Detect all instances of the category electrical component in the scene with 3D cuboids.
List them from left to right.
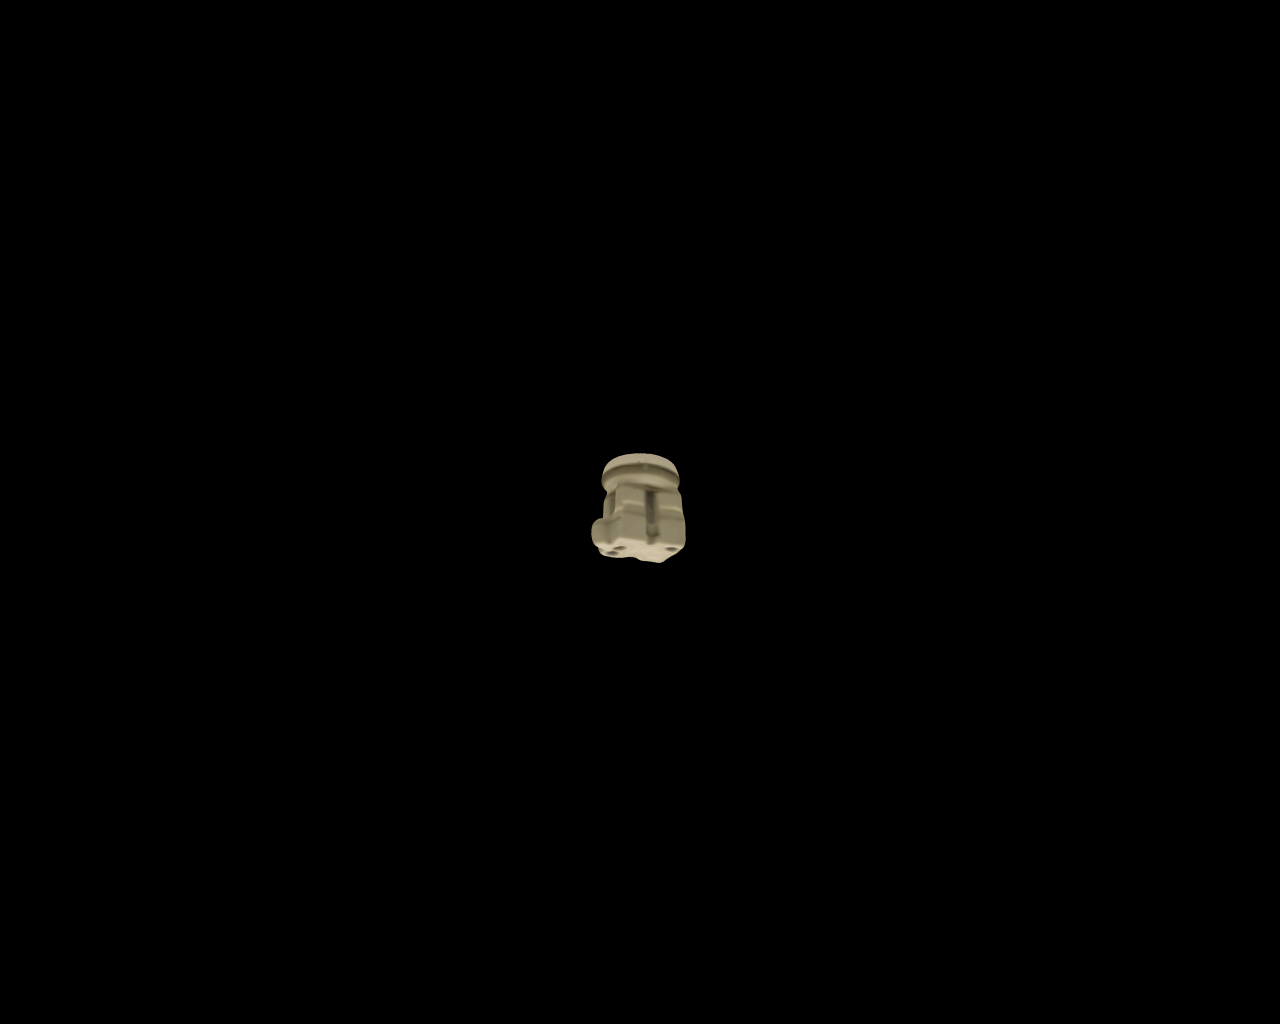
[{"bbox_3d":[0.001,-0.003,0.650,0.066,0.055,0.048,9,-24,-22],"label":"electrical component"}]
